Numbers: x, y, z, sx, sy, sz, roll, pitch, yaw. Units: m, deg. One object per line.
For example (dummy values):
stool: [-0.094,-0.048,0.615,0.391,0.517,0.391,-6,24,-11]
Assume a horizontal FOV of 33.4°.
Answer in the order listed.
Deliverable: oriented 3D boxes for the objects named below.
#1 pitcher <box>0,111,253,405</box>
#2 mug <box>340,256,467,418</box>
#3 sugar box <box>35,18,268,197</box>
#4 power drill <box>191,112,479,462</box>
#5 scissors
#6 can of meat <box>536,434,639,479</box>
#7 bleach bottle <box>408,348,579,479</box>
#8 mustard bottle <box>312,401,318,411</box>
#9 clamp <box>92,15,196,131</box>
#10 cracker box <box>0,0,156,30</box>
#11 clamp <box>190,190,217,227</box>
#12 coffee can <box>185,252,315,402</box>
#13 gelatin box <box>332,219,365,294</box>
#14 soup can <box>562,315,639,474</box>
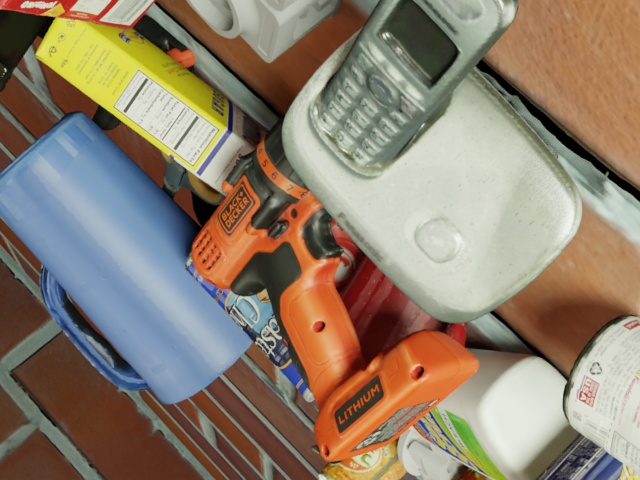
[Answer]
pitcher: [-0.170,0.018,0.909,0.242,0.149,0.145,49,164,-14]
mug: [0.053,0.061,0.695,0.093,0.081,0.117,34,174,-27]
sugar box: [-0.101,-0.093,0.731,0.176,0.048,0.093,34,-166,-3]
power drill: [0.012,0.016,0.616,0.185,0.057,0.188,-50,58,38]
scissors: [-0.109,-0.041,0.896,0.096,0.016,0.202,45,158,16]
can of meat: [0.179,0.159,0.630,0.102,0.083,0.058,55,161,-16]
bleach bottle: [0.101,0.124,0.780,0.102,0.068,0.251,53,164,-10]
mustard bottle: [0.006,0.126,1.005,0.191,0.058,0.096,57,161,-23]
clamp: [-0.156,-0.134,0.863,0.172,0.039,0.120,24,140,46]
cracker box: [-0.199,-0.229,0.645,0.214,0.072,0.164,47,-163,6]
clamp: [-0.093,-0.043,0.933,0.165,0.036,0.210,37,155,36]
coffee can: [-0.019,0.038,0.817,0.140,0.102,0.103,46,162,10]
gelatin box: [-0.005,0.001,0.757,0.089,0.073,0.030,45,161,14]
soup can: [0.178,0.088,0.517,0.102,0.068,0.068,33,156,41]
